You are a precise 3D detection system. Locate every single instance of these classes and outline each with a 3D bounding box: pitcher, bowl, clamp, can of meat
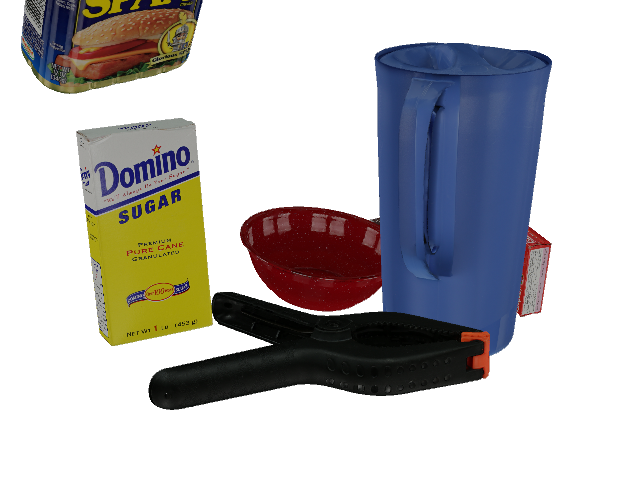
[{"bbox_3d":[0.102,-0.029,0.839,0.149,0.243,0.145,-7,21,-20],"label":"pitcher"},{"bbox_3d":[-0.001,0.023,1.038,0.162,0.055,0.162,7,25,-4],"label":"bowl"},{"bbox_3d":[0.004,0.068,0.706,0.210,0.036,0.164,-1,17,3],"label":"clamp"},{"bbox_3d":[-0.113,-0.134,0.591,0.101,0.057,0.084,-19,-30,-33],"label":"can of meat"}]

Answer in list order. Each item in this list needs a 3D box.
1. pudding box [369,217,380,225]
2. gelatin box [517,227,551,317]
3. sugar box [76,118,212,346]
[{"bbox_3d":[0.067,0.007,1.513,0.113,0.039,0.090,-15,27,-22],"label":"pudding box"},{"bbox_3d":[0.216,0.027,1.167,0.030,0.089,0.073,-10,30,-20],"label":"gelatin box"},{"bbox_3d":[-0.144,-0.008,0.887,0.093,0.176,0.048,-11,19,-24],"label":"sugar box"}]
